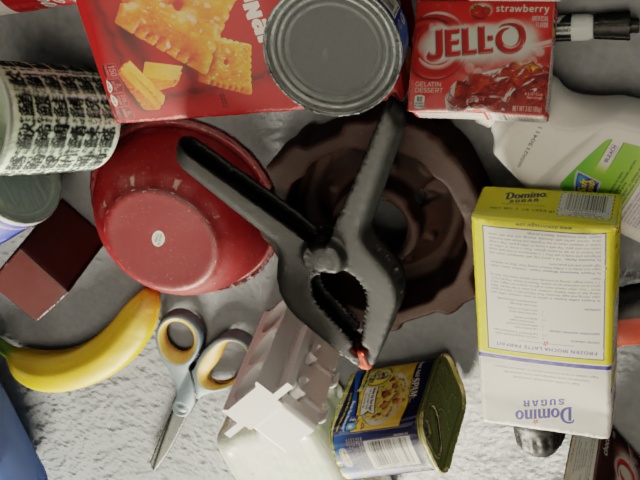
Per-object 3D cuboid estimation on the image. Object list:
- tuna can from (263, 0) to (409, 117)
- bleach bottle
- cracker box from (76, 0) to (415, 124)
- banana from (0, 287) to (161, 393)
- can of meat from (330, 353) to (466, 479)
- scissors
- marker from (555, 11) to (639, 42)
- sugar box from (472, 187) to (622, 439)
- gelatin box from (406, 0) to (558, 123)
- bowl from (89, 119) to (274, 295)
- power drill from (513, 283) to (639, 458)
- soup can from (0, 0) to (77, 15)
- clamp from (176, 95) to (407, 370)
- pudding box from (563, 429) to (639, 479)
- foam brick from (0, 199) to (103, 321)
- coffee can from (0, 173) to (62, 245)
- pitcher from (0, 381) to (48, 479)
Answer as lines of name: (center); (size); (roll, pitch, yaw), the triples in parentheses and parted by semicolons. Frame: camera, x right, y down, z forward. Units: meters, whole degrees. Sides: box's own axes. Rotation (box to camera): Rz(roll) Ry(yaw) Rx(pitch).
tuna can: (0.010, -0.121, 0.650); (0.086, 0.033, 0.086); (7, 123, 11)
bleach bottle: (0.219, -0.050, 0.701); (0.251, 0.068, 0.103); (25, 123, 3)
cracker box: (-0.054, -0.167, 0.703); (0.214, 0.072, 0.164); (-2, 121, 18)
banana: (-0.208, 0.096, 0.939); (0.198, 0.037, 0.069); (-18, 117, 26)
can of meat: (0.062, 0.141, 0.846); (0.084, 0.102, 0.057); (-13, 116, 26)
scissors: (-0.133, 0.131, 0.951); (0.096, 0.016, 0.202); (40, 124, -8)
marker: (0.144, -0.137, 0.692); (0.121, 0.020, 0.020); (1, 122, 17)
sugar box: (0.156, 0.051, 0.728); (0.093, 0.048, 0.176); (6, 126, 20)
gelatin box: (0.102, -0.114, 0.676); (0.089, 0.030, 0.073); (5, 89, 17)
bowl: (-0.115, -0.013, 0.831); (0.162, 0.055, 0.162); (8, 123, 12)
power drill: (0.223, 0.088, 0.788); (0.188, 0.057, 0.184); (-3, 120, 19)
soup can: (-0.212, -0.192, 0.738); (0.102, 0.068, 0.068); (-4, 120, 20)
clamp: (-0.005, 0.001, 0.747); (0.165, 0.036, 0.210); (-1, 122, 20)
pudding box: (0.229, 0.211, 0.831); (0.039, 0.113, 0.090); (-33, 108, 34)
foam brick: (-0.220, 0.016, 0.868); (0.051, 0.078, 0.053); (43, 124, -14)
coffee can: (-0.289, -0.033, 0.842); (0.141, 0.102, 0.102); (-26, 111, 29)
pitcher: (-0.339, 0.163, 0.963); (0.145, 0.149, 0.243); (-14, 120, 12)
